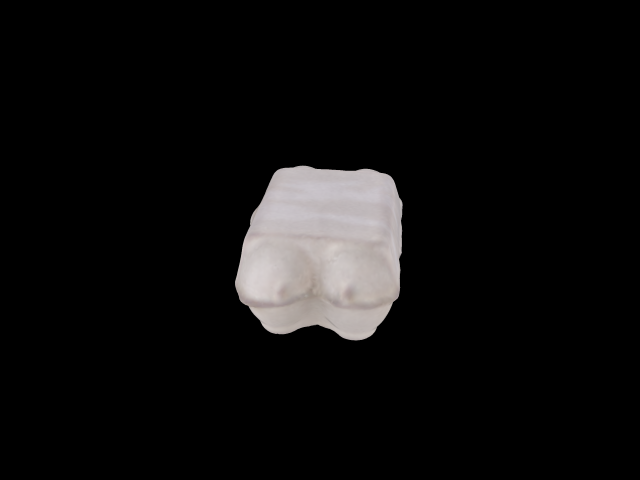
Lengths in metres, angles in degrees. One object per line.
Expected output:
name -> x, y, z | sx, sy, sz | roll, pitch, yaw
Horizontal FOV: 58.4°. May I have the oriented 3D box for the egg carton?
egg carton -> 0.004, 0.001, 0.400 | 0.107, 0.069, 0.150 | 4, 33, 6
